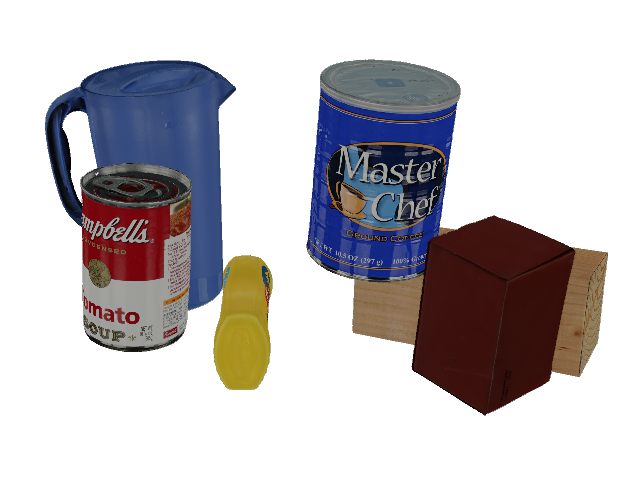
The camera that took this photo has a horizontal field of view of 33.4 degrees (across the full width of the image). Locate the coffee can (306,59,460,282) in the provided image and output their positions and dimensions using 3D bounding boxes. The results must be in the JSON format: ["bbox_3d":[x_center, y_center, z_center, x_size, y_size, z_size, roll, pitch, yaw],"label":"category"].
[{"bbox_3d":[0.045,-0.054,0.804,0.103,0.140,0.103,4,26,-2],"label":"coffee can"}]

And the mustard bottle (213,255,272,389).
[{"bbox_3d":[-0.082,0.071,1.159,0.058,0.096,0.191,-1,28,-1],"label":"mustard bottle"}]

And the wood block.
[{"bbox_3d":[0.141,0.047,0.955,0.206,0.090,0.090,9,18,22],"label":"wood block"}]

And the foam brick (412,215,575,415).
[{"bbox_3d":[0.083,0.035,0.525,0.052,0.078,0.051,-18,35,-38],"label":"foam brick"}]

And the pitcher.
[{"bbox_3d":[-0.171,-0.052,1.076,0.149,0.243,0.144,10,26,27],"label":"pitcher"}]

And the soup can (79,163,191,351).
[{"bbox_3d":[-0.117,0.010,0.673,0.068,0.102,0.068,4,24,-2],"label":"soup can"}]
